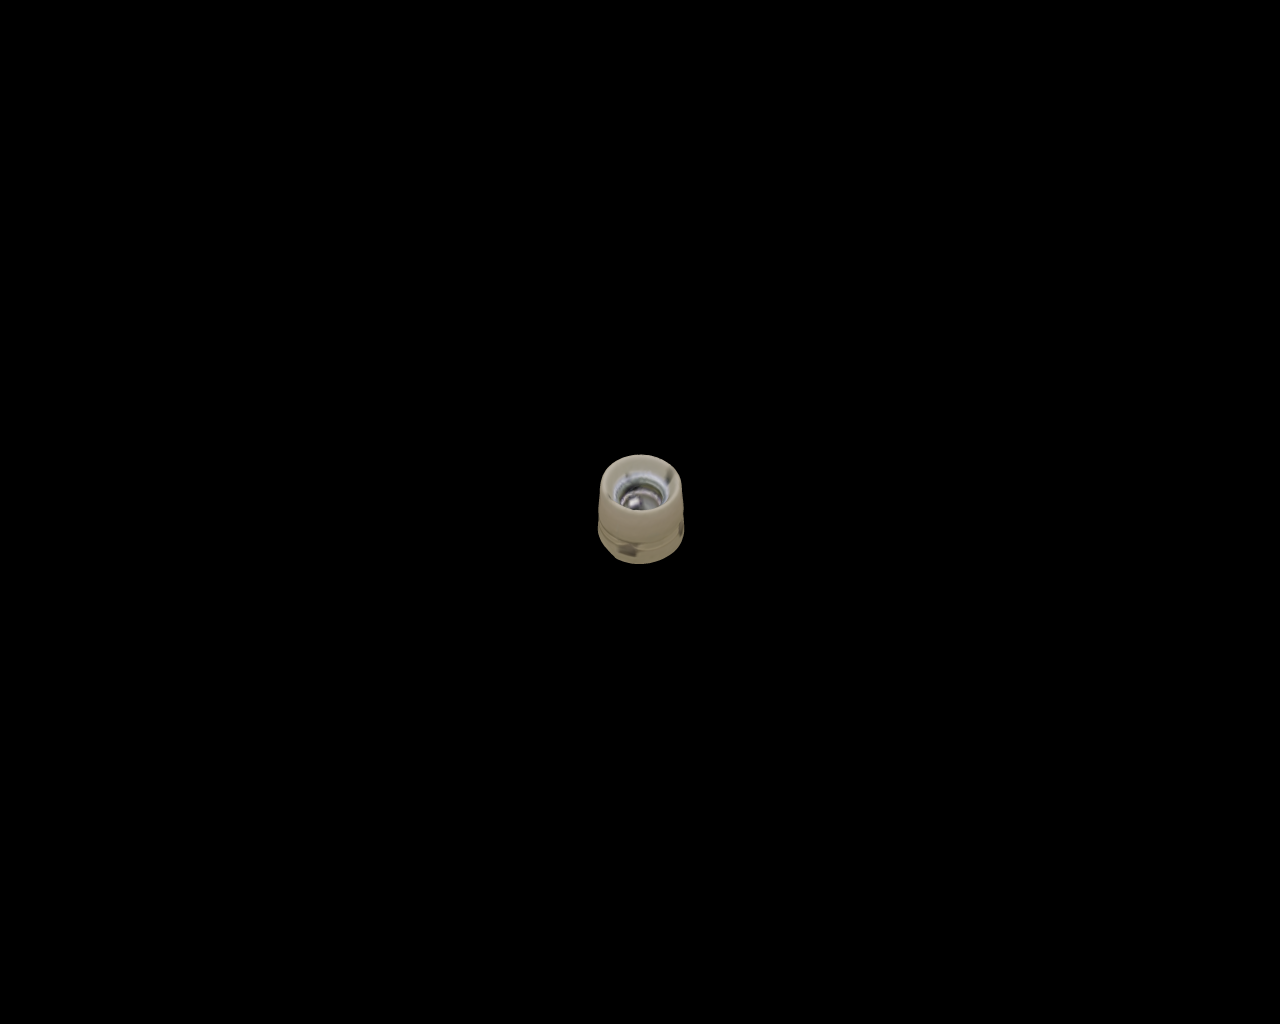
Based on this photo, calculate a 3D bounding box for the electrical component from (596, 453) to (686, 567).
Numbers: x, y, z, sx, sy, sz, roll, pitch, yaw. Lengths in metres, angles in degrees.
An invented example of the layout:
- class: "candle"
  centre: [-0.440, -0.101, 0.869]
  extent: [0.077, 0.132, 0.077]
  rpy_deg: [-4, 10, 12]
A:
- class: "electrical component"
  centre: [0.001, -0.003, 0.650]
  extent: [0.055, 0.055, 0.047]
  rpy_deg: [0, -40, 0]
